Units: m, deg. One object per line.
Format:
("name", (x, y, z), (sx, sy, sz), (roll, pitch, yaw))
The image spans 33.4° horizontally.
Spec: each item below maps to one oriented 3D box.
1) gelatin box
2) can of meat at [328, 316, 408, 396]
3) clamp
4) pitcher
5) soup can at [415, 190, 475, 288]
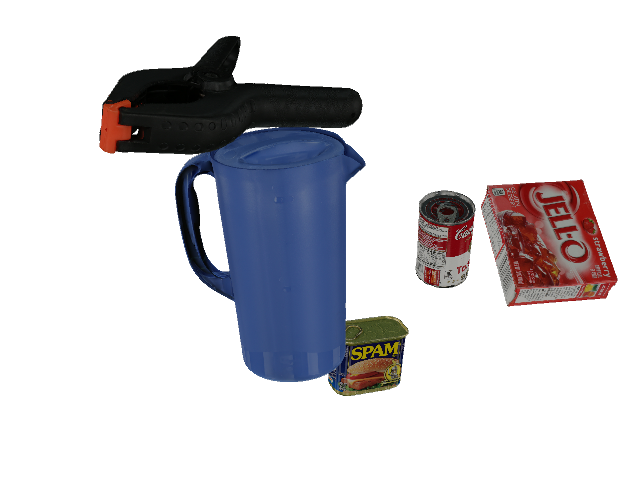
("gelatin box", (0.159, 0.000, 0.753), (0.073, 0.089, 0.030), (-4, -33, -8))
("can of meat", (0.061, 0.153, 1.414), (0.102, 0.084, 0.057), (-6, 26, -21))
("clamp", (-0.071, -0.090, 0.652), (0.171, 0.039, 0.120), (-14, 32, -41))
("pitcher", (-0.045, 0.015, 1.073), (0.144, 0.243, 0.149), (-21, 28, -36))
("soup can", (0.152, 0.000, 1.311), (0.068, 0.102, 0.068), (0, 37, 0))
